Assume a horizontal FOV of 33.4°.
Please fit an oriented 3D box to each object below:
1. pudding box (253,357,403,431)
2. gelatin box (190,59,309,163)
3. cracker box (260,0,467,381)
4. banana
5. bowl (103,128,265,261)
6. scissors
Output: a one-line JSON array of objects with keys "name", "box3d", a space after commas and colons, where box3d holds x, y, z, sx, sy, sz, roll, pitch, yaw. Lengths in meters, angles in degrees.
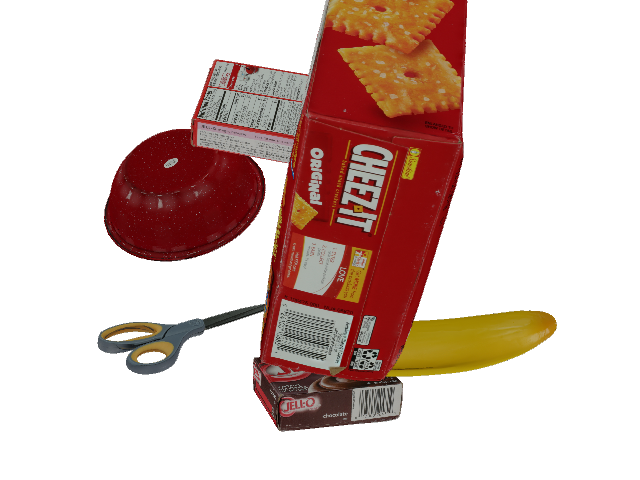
[{"name": "pudding box", "box3d": [0.004, 0.129, 0.935, 0.113, 0.039, 0.090, -1, 16, -17]}, {"name": "gelatin box", "box3d": [-0.045, -0.094, 0.785, 0.089, 0.073, 0.030, 10, -43, 2]}, {"name": "cracker box", "box3d": [0.027, -0.062, 0.536, 0.072, 0.213, 0.164, 11, -44, 0]}, {"name": "banana", "box3d": [0.064, 0.067, 0.741, 0.198, 0.037, 0.069, 0, 29, 10]}, {"name": "bowl", "box3d": [-0.136, -0.056, 1.020, 0.162, 0.162, 0.055, 0, -42, 13]}, {"name": "scissors", "box3d": [-0.137, 0.105, 1.151, 0.201, 0.016, 0.096, -6, 30, -23]}]
